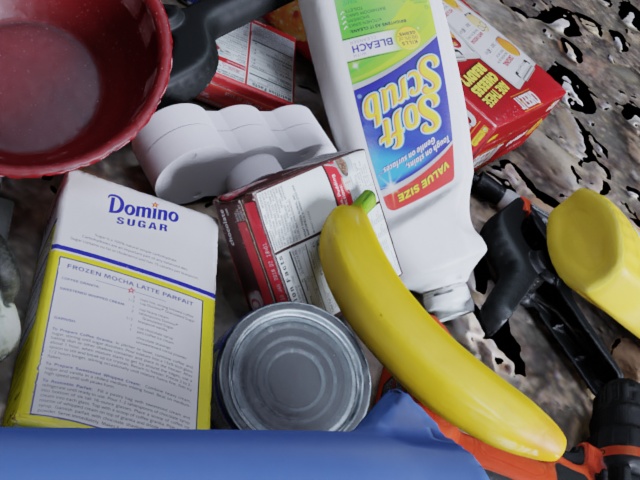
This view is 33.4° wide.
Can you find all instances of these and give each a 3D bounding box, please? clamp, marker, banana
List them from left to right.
[{"bbox_3d":[-0.096,-0.141,0.720,0.164,0.036,0.210,4,44,5],"label":"clamp"},{"bbox_3d":[0.051,0.043,0.572,0.069,0.037,0.198,-18,56,-26],"label":"banana"},{"bbox_3d":[0.143,0.027,0.746,0.120,0.039,0.171,30,30,-34],"label":"clamp"},{"bbox_3d":[0.168,-0.017,0.831,0.121,0.020,0.020,32,38,-4],"label":"marker"}]

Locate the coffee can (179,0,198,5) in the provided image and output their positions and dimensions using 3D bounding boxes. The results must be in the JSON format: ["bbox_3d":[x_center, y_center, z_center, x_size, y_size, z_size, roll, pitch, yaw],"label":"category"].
[{"bbox_3d":[-0.063,-0.256,0.815,0.102,0.140,0.103,20,40,-18],"label":"coffee can"}]

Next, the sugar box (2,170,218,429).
[{"bbox_3d":[-0.103,0.046,0.546,0.093,0.048,0.176,20,37,-19],"label":"sugar box"}]

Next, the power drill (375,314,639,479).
[{"bbox_3d":[0.124,0.120,0.623,0.187,0.057,0.184,28,38,-8],"label":"power drill"}]

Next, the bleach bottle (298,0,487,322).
[{"bbox_3d":[0.062,-0.070,0.719,0.102,0.068,0.251,-14,79,-9],"label":"bleach bottle"}]

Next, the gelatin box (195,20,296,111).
[{"bbox_3d":[-0.056,-0.126,0.773,0.073,0.030,0.089,20,42,-19],"label":"gelatin box"}]

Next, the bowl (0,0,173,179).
[{"bbox_3d":[-0.166,-0.099,0.597,0.162,0.055,0.162,4,69,-12],"label":"bowl"}]

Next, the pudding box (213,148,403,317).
[{"bbox_3d":[-0.004,0.001,0.639,0.113,0.039,0.090,-26,103,-47],"label":"pudding box"}]

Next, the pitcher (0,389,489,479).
[{"bbox_3d":[-0.055,0.146,0.421,0.242,0.145,0.149,8,33,-25],"label":"pitcher"}]

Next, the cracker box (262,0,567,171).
[{"bbox_3d":[0.074,-0.151,0.854,0.214,0.072,0.163,45,34,12],"label":"cracker box"}]

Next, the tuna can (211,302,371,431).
[{"bbox_3d":[-0.017,0.076,0.559,0.086,0.034,0.086,7,68,-18],"label":"tuna can"}]

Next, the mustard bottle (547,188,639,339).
[{"bbox_3d":[0.245,0.044,0.769,0.191,0.058,0.096,34,25,-29],"label":"mustard bottle"}]
